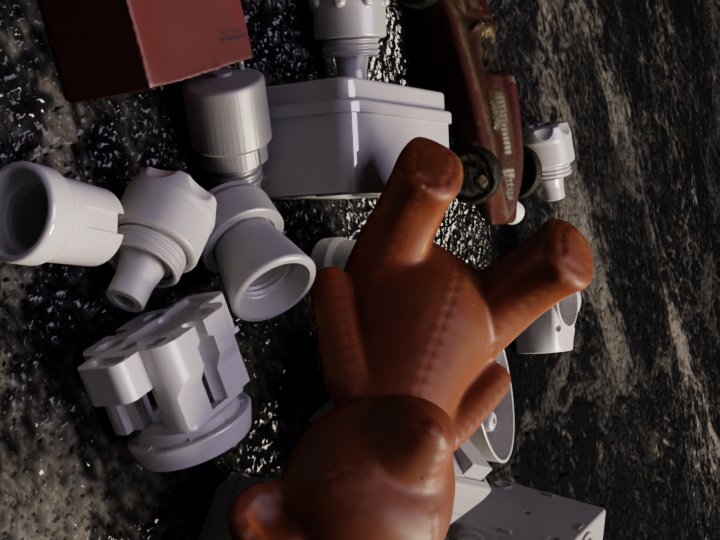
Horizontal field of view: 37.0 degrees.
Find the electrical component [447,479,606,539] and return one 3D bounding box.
[{"bbox_3d":[0.110,0.184,0.722,0.100,0.100,0.048,-16,112,-57],"label":"electrical component"}]

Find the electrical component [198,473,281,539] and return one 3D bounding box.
[{"bbox_3d":[-0.036,0.172,0.531,0.108,0.056,0.108,51,46,-41],"label":"electrical component"}]

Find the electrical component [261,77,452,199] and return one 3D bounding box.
[{"bbox_3d":[-0.006,-0.069,0.589,0.113,0.078,0.057,-6,94,-58],"label":"electrical component"}]

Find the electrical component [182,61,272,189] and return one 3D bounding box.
[{"bbox_3d":[-0.064,-0.064,0.534,0.040,0.040,0.078,-45,137,-50],"label":"electrical component"}]

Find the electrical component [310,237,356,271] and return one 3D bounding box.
[{"bbox_3d":[0.000,0.000,0.619,0.040,0.046,0.040,10,78,-58],"label":"electrical component"}]

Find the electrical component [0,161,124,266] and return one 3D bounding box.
[{"bbox_3d":[-0.123,-0.020,0.436,0.046,0.040,0.040,12,76,-62],"label":"electrical component"}]

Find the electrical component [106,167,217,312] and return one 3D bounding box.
[{"bbox_3d":[-0.092,-0.011,0.478,0.043,0.043,0.062,51,47,-41],"label":"electrical component"}]

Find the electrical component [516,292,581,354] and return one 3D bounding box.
[{"bbox_3d":[0.151,0.025,0.854,0.079,0.044,0.077,-3,89,-57],"label":"electrical component"}]

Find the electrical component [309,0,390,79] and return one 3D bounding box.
[{"bbox_3d":[-0.006,-0.137,0.630,0.048,0.048,0.062,-18,108,-57],"label":"electrical component"}]

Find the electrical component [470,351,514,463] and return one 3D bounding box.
[{"bbox_3d":[0.070,0.075,0.701,0.099,0.064,0.099,11,77,-57],"label":"electrical component"}]

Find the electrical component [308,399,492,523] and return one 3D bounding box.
[{"bbox_3d":[0.028,0.105,0.595,0.062,0.061,0.096,26,28,-54],"label":"electrical component"}]

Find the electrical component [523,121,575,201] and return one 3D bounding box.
[{"bbox_3d":[0.153,-0.088,0.872,0.043,0.043,0.062,-32,114,-54],"label":"electrical component"}]

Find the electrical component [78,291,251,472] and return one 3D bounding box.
[{"bbox_3d":[-0.081,0.051,0.475,0.078,0.058,0.057,-39,115,-53],"label":"electrical component"}]

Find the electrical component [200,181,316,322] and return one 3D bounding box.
[{"bbox_3d":[-0.053,-0.010,0.517,0.045,0.045,0.055,20,29,-55],"label":"electrical component"}]
